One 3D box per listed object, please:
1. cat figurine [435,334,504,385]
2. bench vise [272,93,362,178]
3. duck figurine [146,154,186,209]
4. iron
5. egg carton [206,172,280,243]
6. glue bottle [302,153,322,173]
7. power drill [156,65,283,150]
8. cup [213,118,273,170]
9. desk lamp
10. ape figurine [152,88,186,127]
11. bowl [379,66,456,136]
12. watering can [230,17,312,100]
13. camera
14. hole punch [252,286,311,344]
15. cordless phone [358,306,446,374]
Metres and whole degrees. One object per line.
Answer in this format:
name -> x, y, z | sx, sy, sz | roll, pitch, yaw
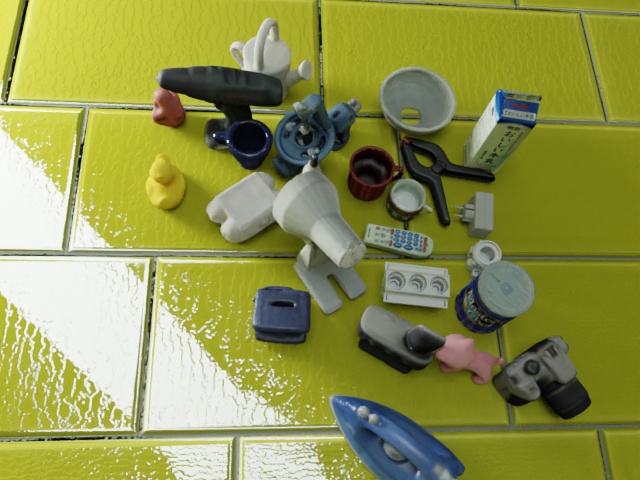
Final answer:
cat figurine -> 0.266, 0.208, 1.032 | 0.128, 0.118, 0.067 | 16, 68, 1
bench vise -> -0.009, -0.238, 1.126 | 0.121, 0.220, 0.208 | 32, 69, 7
duck figurine -> -0.305, -0.118, 1.119 | 0.077, 0.086, 0.104 | -3, 69, -7
iron -> 0.124, 0.337, 0.953 | 0.258, 0.141, 0.119 | 36, 69, 9
egg carton -> -0.139, -0.064, 1.124 | 0.150, 0.069, 0.107 | -36, 76, -18
glue bottle -> -0.017, -0.117, 1.102 | 0.037, 0.173, 0.078 | 13, 68, 0
power drill -> -0.189, -0.262, 1.123 | 0.230, 0.208, 0.075 | -4, 69, -8
cup -> -0.155, -0.184, 1.157 | 0.118, 0.095, 0.091 | 5, 68, -4
desk lamp -> 0.010, 0.004, 1.035 | 0.118, 0.213, 0.203 | -32, 75, -16
ape figurine -> -0.317, -0.280, 1.179 | 0.076, 0.092, 0.078 | 41, 70, 10
bowl -> 0.206, -0.289, 1.247 | 0.167, 0.075, 0.167 | 2, 68, -5
watering can -> -0.101, -0.373, 1.184 | 0.173, 0.194, 0.101 | 3, 68, -5
camera -> 0.415, 0.260, 1.036 | 0.143, 0.101, 0.136 | -31, 74, -16
hole punch -> -0.071, 0.131, 1.042 | 0.108, 0.091, 0.101 | 4, 68, -4
cordless phone -> 0.145, 0.160, 1.002 | 0.147, 0.185, 0.094 | 25, 68, 5
